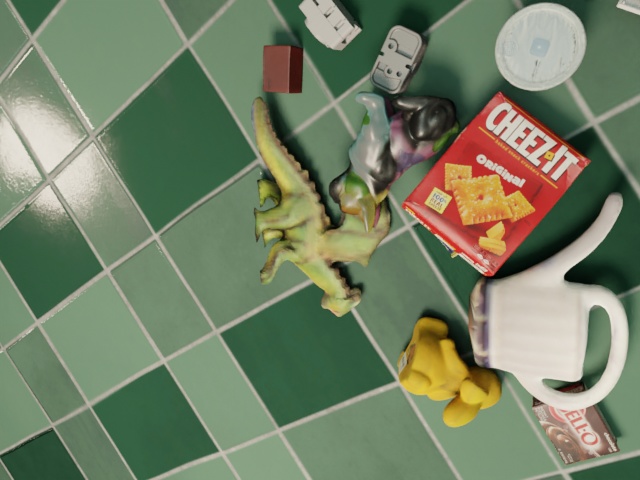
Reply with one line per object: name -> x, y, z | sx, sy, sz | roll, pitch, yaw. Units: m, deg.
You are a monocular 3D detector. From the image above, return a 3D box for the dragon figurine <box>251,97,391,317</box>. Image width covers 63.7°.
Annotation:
dragon figurine -> 0.003, -0.046, 0.911 | 0.243, 0.124, 0.405 | 0, 107, 5

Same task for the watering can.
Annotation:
watering can -> 0.340, 0.095, 0.780 | 0.224, 0.105, 0.344 | 2, 105, 24
